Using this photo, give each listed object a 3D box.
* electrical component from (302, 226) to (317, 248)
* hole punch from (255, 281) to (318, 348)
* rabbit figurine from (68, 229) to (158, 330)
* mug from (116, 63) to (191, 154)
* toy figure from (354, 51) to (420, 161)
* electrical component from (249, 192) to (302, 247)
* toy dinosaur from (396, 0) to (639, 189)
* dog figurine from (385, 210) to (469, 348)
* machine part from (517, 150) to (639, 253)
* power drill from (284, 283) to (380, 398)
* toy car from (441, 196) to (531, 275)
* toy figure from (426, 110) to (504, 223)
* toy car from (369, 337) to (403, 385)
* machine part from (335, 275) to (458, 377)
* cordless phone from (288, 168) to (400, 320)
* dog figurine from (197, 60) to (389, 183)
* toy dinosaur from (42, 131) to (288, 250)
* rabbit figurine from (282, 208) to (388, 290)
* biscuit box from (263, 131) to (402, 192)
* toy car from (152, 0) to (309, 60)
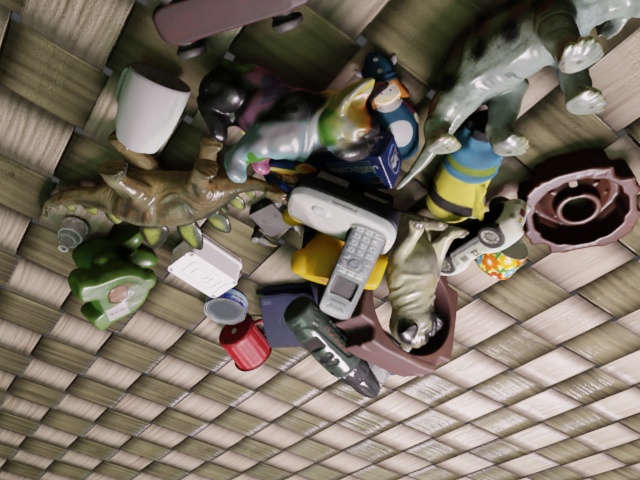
[{"bbox_3d":[-0.002,-0.003,0.903,0.048,0.075,0.119,-27,131,28],"label":"electrical component"},{"bbox_3d":[-0.055,0.148,1.055,0.142,0.092,0.115,-4,131,15],"label":"hole punch"},{"bbox_3d":[-0.375,0.043,0.950,0.159,0.170,0.121,-34,139,-19],"label":"rabbit figurine"},{"bbox_3d":[-0.242,-0.179,0.729,0.110,0.081,0.107,34,111,18],"label":"mug"},{"bbox_3d":[0.096,-0.180,0.728,0.064,0.058,0.154,-39,131,-13],"label":"toy figure"},{"bbox_3d":[-0.075,-0.031,0.902,0.102,0.045,0.078,-18,132,23],"label":"electrical component"},{"bbox_3d":[0.222,-0.212,0.624,0.131,0.192,0.405,24,150,-33],"label":"toy dinosaur"},{"bbox_3d":[0.129,0.053,0.837,0.121,0.172,0.190,12,100,-13],"label":"dog figurine"},{"bbox_3d":[0.392,-0.057,0.821,0.179,0.056,0.179,4,135,4],"label":"machine part"},{"bbox_3d":[0.035,0.145,0.958,0.086,0.207,0.231,-25,126,36],"label":"power drill"},{"bbox_3d":[0.247,-0.002,0.850,0.056,0.073,0.201,36,146,-7],"label":"toy car"},{"bbox_3d":[0.210,-0.102,0.778,0.089,0.082,0.180,13,141,9],"label":"toy figure"},{"bbox_3d":[0.094,0.269,1.151,0.162,0.103,0.109,-30,124,29],"label":"toy car"},{"bbox_3d":[0.132,0.116,0.913,0.201,0.201,0.087,30,147,-24],"label":"machine part"},{"bbox_3d":[0.014,0.009,0.719,0.147,0.089,0.184,22,113,2],"label":"cordless phone"},{"bbox_3d":[-0.027,-0.170,0.681,0.219,0.108,0.191,-23,91,22],"label":"dog figurine"},{"bbox_3d":[-0.267,-0.069,0.845,0.472,0.105,0.198,5,141,15],"label":"toy dinosaur"},{"bbox_3d":[0.023,-0.019,0.819,0.162,0.173,0.122,18,171,-10],"label":"rabbit figurine"},{"bbox_3d":[0.012,-0.109,0.763,0.203,0.059,0.062,1,138,30],"label":"biscuit box"},{"bbox_3d":[-0.110,-0.282,0.646,0.202,0.053,0.089,-9,123,20],"label":"toy car"}]
